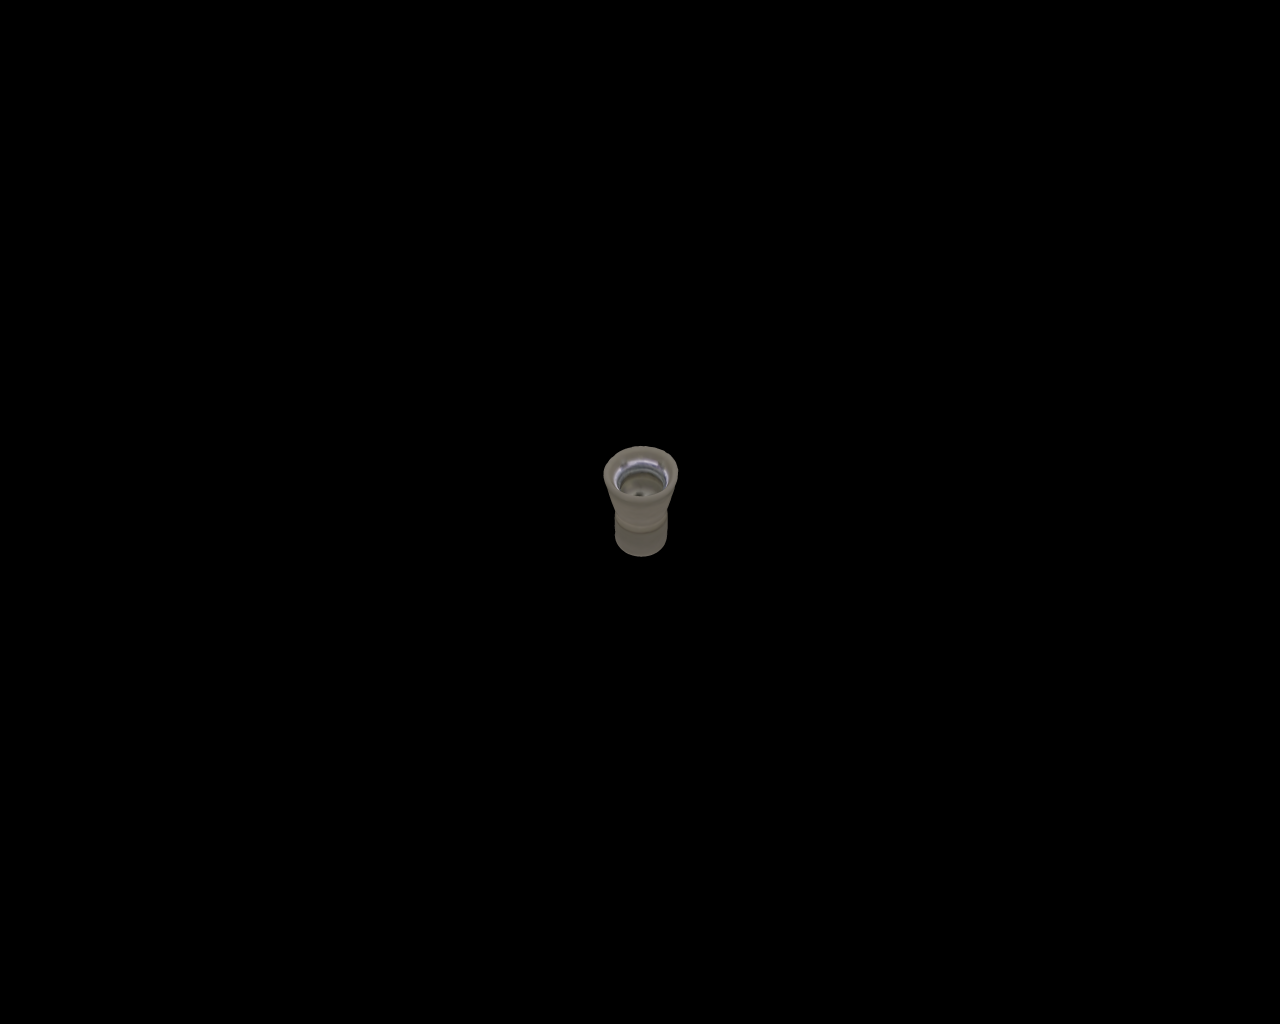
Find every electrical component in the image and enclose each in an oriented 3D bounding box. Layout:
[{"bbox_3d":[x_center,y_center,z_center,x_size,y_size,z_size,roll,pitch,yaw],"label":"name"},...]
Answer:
[{"bbox_3d":[0.001,-0.003,0.650,0.044,0.044,0.065,0,-42,0],"label":"electrical component"}]
